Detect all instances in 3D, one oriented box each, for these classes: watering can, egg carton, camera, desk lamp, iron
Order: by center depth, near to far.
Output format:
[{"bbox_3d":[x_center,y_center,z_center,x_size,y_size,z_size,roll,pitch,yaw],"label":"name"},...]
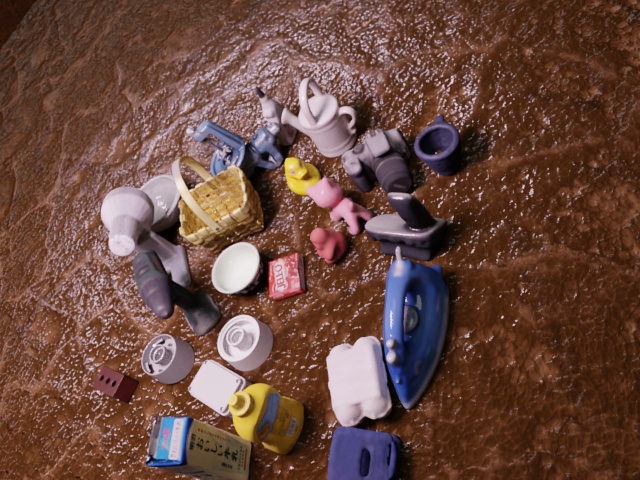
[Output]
[{"bbox_3d":[0.144,0.144,0.980,0.118,0.142,0.258,-5,59,27],"label":"iron"},{"bbox_3d":[0.068,0.247,1.004,0.107,0.070,0.150,-21,53,16],"label":"egg carton"},{"bbox_3d":[0.128,-0.156,1.206,0.143,0.101,0.136,-28,51,11],"label":"camera"},{"bbox_3d":[-0.005,-0.281,1.298,0.172,0.195,0.101,-22,53,16],"label":"watering can"},{"bbox_3d":[-0.411,0.003,1.334,0.118,0.214,0.203,-32,50,9],"label":"desk lamp"}]

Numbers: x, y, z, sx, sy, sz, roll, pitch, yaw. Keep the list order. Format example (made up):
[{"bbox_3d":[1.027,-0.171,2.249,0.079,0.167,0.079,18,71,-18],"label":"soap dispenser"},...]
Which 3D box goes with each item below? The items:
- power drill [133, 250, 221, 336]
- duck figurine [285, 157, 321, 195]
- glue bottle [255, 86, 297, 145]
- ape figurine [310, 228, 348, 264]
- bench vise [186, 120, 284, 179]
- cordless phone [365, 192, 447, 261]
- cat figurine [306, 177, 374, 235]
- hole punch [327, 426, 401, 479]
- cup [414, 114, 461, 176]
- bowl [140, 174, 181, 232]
[{"bbox_3d":[-0.304,0.120,1.204,0.075,0.209,0.228,-44,50,-2],"label":"power drill"},{"bbox_3d":[-0.052,-0.158,1.318,0.077,0.086,0.104,-45,50,-3],"label":"duck figurine"},{"bbox_3d":[-0.110,-0.309,1.389,0.037,0.174,0.078,-4,59,28],"label":"glue bottle"},{"bbox_3d":[0.011,0.004,1.176,0.076,0.092,0.077,-20,53,18],"label":"ape figurine"},{"bbox_3d":[-0.203,-0.233,1.363,0.207,0.220,0.121,-47,50,-5],"label":"bench vise"},{"bbox_3d":[0.145,-0.045,1.070,0.147,0.186,0.094,4,63,31],"label":"cordless phone"},{"bbox_3d":[0.036,-0.083,1.200,0.127,0.118,0.067,33,80,39],"label":"cat figurine"},{"bbox_3d":[0.072,0.358,0.918,0.100,0.091,0.108,-6,58,26],"label":"hole punch"},{"bbox_3d":[0.248,-0.185,1.160,0.091,0.095,0.118,-5,59,27],"label":"cup"},{"bbox_3d":[-0.408,-0.082,1.477,0.167,0.075,0.167,-14,55,21],"label":"bowl"}]
